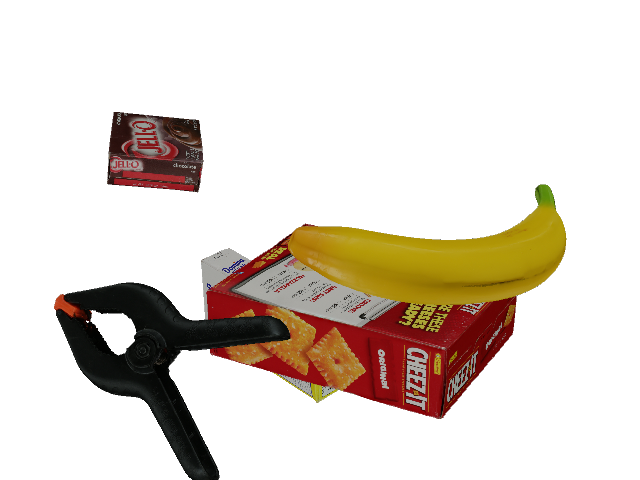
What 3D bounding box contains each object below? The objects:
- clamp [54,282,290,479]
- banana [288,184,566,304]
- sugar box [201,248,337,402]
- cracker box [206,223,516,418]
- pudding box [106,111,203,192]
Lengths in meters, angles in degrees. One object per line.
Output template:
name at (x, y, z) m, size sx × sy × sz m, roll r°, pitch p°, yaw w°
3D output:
clamp at (-0.115, 0.089, 0.738) m, size 0.172 × 0.120 × 0.039 m, roll 16°, pitch -13°, yaw 22°
banana at (0.077, 0.009, 0.616) m, size 0.197 × 0.037 × 0.070 m, roll -9°, pitch 40°, yaw -33°
sugar box at (-0.050, 0.083, 1.092) m, size 0.048 × 0.093 × 0.176 m, roll -25°, pitch 40°, yaw -34°
cracker box at (0.037, 0.061, 0.897) m, size 0.214 × 0.072 × 0.163 m, roll 13°, pitch 27°, yaw 27°
pudding box at (-0.165, -0.089, 1.063) m, size 0.090 × 0.039 × 0.113 m, roll 5°, pitch 25°, yaw -11°
